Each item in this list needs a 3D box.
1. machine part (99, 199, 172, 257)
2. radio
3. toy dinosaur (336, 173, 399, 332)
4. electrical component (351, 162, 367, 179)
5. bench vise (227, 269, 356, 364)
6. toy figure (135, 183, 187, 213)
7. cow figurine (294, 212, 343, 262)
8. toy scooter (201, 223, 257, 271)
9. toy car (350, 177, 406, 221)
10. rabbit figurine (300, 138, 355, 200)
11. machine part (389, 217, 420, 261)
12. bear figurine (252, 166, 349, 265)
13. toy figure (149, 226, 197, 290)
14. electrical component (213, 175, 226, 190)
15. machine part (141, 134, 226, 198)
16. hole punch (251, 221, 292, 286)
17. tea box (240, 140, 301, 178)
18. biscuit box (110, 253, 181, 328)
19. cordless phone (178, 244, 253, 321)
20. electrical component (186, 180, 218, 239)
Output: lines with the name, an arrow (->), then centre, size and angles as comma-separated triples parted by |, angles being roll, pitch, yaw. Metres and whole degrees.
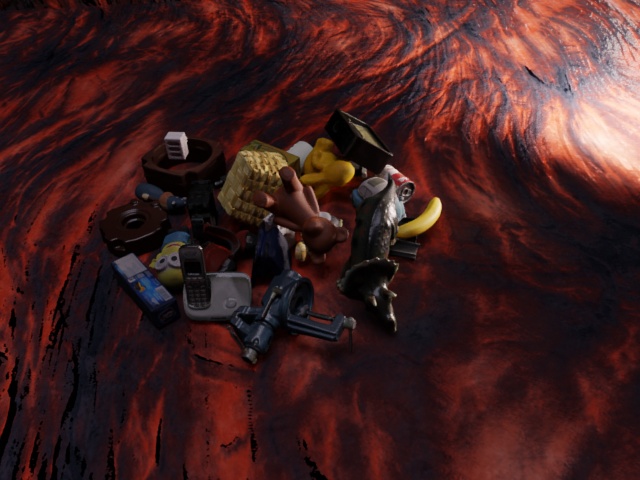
machine part -> -0.466, -0.033, 1.358 | 0.179, 0.056, 0.179 | -1, 42, 1
radio -> 0.102, -0.277, 1.493 | 0.131, 0.073, 0.230 | 23, 23, -27
toy dinosaur -> 0.119, -0.009, 1.164 | 0.131, 0.192, 0.405 | 10, 70, -3
electrical component -> 0.105, -0.219, 1.564 | 0.078, 0.045, 0.102 | -5, 40, -6
bench vise -> -0.051, 0.160, 1.070 | 0.241, 0.128, 0.224 | 10, 40, 24
toy figure -> -0.425, -0.110, 1.447 | 0.155, 0.057, 0.064 | 22, 51, 19
cow figurine -> -0.003, -0.002, 1.301 | 0.098, 0.068, 0.167 | 13, 43, 8
toy scooter -> -0.237, 0.022, 1.253 | 0.135, 0.075, 0.184 | 31, 46, 4
toy car -> 0.151, -0.109, 1.393 | 0.109, 0.102, 0.162 | -20, 46, -21
rabbit figurine -> 0.020, -0.188, 1.454 | 0.162, 0.121, 0.173 | -41, 33, -13
machine part -> 0.207, -0.004, 1.316 | 0.084, 0.039, 0.139 | 6, 42, 16
bear figurine -> -0.039, -0.049, 1.199 | 0.120, 0.131, 0.196 | -41, 64, 3
toy figure -> -0.330, 0.040, 1.250 | 0.082, 0.089, 0.180 | -32, 29, 12
electrical component -> -0.252, -0.164, 1.529 | 0.094, 0.021, 0.063 | -27, 47, -28
machine part -> -0.388, -0.214, 1.545 | 0.202, 0.087, 0.201 | 17, 44, 18
hole punch -> -0.108, 0.039, 1.223 | 0.092, 0.115, 0.142 | 9, 41, 0
tea box -> -0.139, -0.207, 1.519 | 0.170, 0.098, 0.068 | 27, 47, 27
biscuit box -> -0.385, 0.109, 1.183 | 0.059, 0.062, 0.203 | -30, 48, -29
cordless phone -> -0.218, 0.079, 1.120 | 0.147, 0.184, 0.089 | -2, 36, 0
electrical component -> -0.295, -0.070, 1.350 | 0.058, 0.114, 0.134 | -5, 39, -1
